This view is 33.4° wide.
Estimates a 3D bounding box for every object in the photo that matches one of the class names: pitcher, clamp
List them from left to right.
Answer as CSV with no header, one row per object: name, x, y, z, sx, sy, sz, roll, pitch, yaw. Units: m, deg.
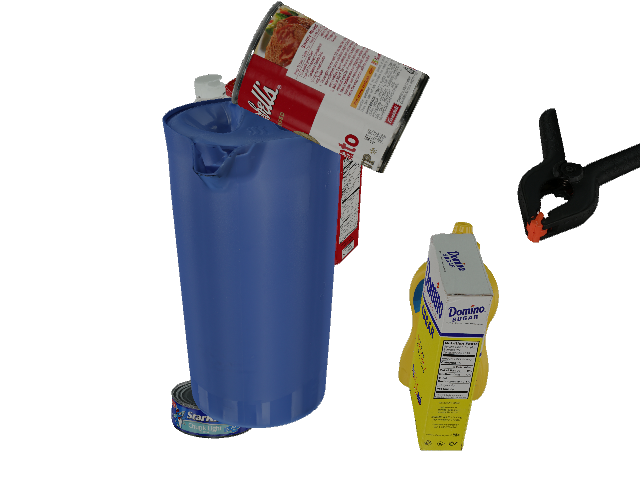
pitcher,-0.045,0.012,0.830,0.149,0.243,0.145,-10,23,-24
clamp,0.245,-0.069,1.087,0.120,0.039,0.171,29,55,31

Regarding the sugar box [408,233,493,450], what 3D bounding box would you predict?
sugar box,0.111,0.090,0.938,0.048,0.176,0.093,-1,33,-4

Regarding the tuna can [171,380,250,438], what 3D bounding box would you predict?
tuna can,-0.109,0.169,1.083,0.086,0.034,0.086,3,13,-1

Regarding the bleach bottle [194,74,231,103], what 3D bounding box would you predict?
bleach bottle,-0.105,-0.046,1.117,0.068,0.251,0.102,7,27,26

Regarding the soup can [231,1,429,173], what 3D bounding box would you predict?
soup can,0.006,-0.092,0.646,0.102,0.068,0.068,26,1,1

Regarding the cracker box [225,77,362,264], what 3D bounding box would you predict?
cracker box,-0.035,-0.089,1.324,0.164,0.214,0.072,17,35,22

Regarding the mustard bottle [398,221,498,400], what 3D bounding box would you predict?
mustard bottle,0.144,0.074,1.165,0.096,0.192,0.058,12,15,20
